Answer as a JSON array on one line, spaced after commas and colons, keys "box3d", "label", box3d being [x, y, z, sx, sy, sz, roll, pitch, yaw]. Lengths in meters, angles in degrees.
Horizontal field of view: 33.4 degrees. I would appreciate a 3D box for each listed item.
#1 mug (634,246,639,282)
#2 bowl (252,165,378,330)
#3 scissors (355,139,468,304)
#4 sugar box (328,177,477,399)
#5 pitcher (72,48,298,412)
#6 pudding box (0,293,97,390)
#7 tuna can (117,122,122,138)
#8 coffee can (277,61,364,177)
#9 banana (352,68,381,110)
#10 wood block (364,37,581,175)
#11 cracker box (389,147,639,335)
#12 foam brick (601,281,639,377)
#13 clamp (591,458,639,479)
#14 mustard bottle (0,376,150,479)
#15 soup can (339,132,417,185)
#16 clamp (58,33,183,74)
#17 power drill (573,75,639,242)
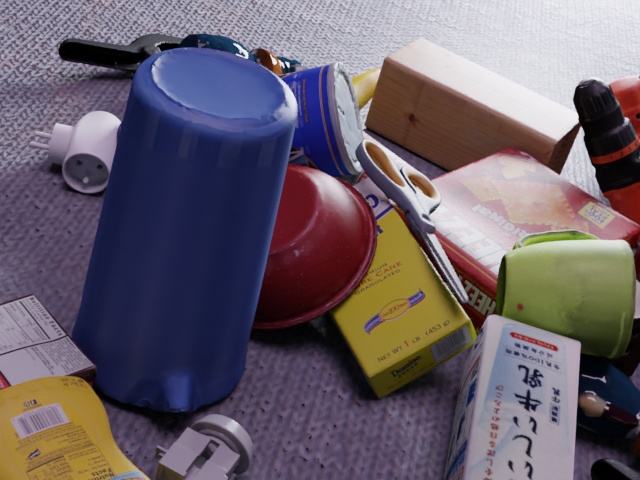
[{"box3d": [0.328, 0.046, 0.985, 0.093, 0.082, 0.117, 9, 35, -9], "label": "mug"}, {"box3d": [-0.037, -0.008, 0.871, 0.162, 0.055, 0.162, -10, 52, 13], "label": "bowl"}, {"box3d": [0.094, -0.013, 0.889, 0.096, 0.016, 0.202, 14, 34, -46], "label": "scissors"}, {"box3d": [0.045, 0.034, 0.875, 0.093, 0.048, 0.176, -29, 54, -3], "label": "sugar box"}, {"box3d": [-0.097, -0.013, 0.755, 0.149, 0.243, 0.144, 30, 37, 17], "label": "pitcher"}, {"box3d": [-0.226, 0.090, 0.742, 0.113, 0.039, 0.090, -17, 46, -41], "label": "pudding box"}, {"box3d": [-0.146, -0.089, 0.995, 0.086, 0.034, 0.086, 35, 32, -26], "label": "tuna can"}, {"box3d": [-0.039, -0.098, 0.973, 0.140, 0.103, 0.102, -10, 32, 14], "label": "coffee can"}, {"box3d": [0.022, -0.138, 1.138, 0.037, 0.070, 0.197, 60, 24, -12], "label": "banana"}, {"box3d": [0.165, -0.128, 1.154, 0.206, 0.091, 0.090, 30, 37, 19], "label": "wood block"}, {"box3d": [0.172, 0.000, 0.995, 0.213, 0.072, 0.164, -23, 50, -41], "label": "cracker box"}, {"box3d": [0.248, 0.077, 0.914, 0.052, 0.078, 0.051, -6, 43, -28], "label": "foam brick"}, {"box3d": [0.290, 0.241, 0.739, 0.210, 0.036, 0.164, 17, 35, 2], "label": "clamp"}, {"box3d": [-0.145, 0.168, 0.647, 0.096, 0.058, 0.192, -15, 45, -35], "label": "mustard bottle"}, {"box3d": [0.042, -0.063, 1.028, 0.068, 0.068, 0.102, -15, 42, -37], "label": "soup can"}, {"box3d": [-0.193, -0.191, 1.140, 0.120, 0.039, 0.171, 40, 33, 5], "label": "clamp"}, {"box3d": [0.326, -0.111, 1.146, 0.057, 0.184, 0.187, -16, 20, 29], "label": "power drill"}]
